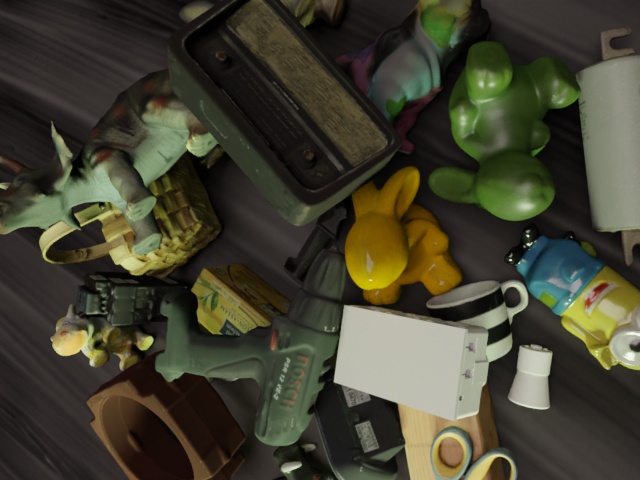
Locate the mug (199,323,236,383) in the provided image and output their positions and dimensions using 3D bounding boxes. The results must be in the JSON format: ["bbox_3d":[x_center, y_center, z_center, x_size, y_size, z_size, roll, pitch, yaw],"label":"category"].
[{"bbox_3d":[-0.154,0.163,0.771,0.110,0.081,0.107,29,114,11],"label":"mug"}]

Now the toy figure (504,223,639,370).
[{"bbox_3d":[0.284,0.056,0.563,0.180,0.089,0.082,42,121,27],"label":"toy figure"}]

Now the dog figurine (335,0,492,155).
[{"bbox_3d":[0.087,-0.219,0.632,0.192,0.108,0.219,24,97,25],"label":"dog figurine"}]

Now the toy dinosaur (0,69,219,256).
[{"bbox_3d":[-0.204,-0.128,0.644,0.405,0.131,0.192,-43,74,-8],"label":"toy dinosaur"}]

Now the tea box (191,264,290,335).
[{"bbox_3d":[-0.086,0.107,0.722,0.170,0.098,0.068,36,105,21],"label":"tea box"}]

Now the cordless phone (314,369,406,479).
[{"bbox_3d":[0.042,0.260,0.675,0.089,0.184,0.147,-12,43,-10],"label":"cordless phone"}]

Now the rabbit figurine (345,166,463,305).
[{"bbox_3d":[0.084,0.001,0.601,0.122,0.173,0.162,-2,95,28],"label":"rabbit figurine"}]

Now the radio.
[{"bbox_3d":[-0.042,-0.134,0.546,0.131,0.073,0.229,-39,83,-19],"label":"radio"}]

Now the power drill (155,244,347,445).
[{"bbox_3d":[-0.080,0.107,0.628,0.207,0.086,0.232,8,92,10],"label":"power drill"}]

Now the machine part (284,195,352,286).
[{"bbox_3d":[-0.001,-0.002,0.699,0.039,0.084,0.138,29,118,-11],"label":"machine part"}]

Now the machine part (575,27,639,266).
[{"bbox_3d":[0.310,-0.095,0.547,0.079,0.079,0.243,-6,90,24],"label":"machine part"}]

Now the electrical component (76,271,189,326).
[{"bbox_3d":[-0.272,0.081,0.767,0.115,0.134,0.058,8,93,54],"label":"electrical component"}]

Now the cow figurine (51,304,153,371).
[{"bbox_3d":[-0.337,0.136,0.798,0.098,0.167,0.068,33,86,27],"label":"cow figurine"}]

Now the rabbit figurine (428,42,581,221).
[{"bbox_3d":[0.181,-0.092,0.560,0.159,0.121,0.170,134,141,-54],"label":"rabbit figurine"}]

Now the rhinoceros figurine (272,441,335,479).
[{"bbox_3d":[-0.009,0.360,0.708,0.112,0.073,0.190,-36,78,22],"label":"rhinoceros figurine"}]

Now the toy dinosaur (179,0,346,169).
[{"bbox_3d":[-0.076,-0.315,0.699,0.199,0.105,0.471,31,105,20],"label":"toy dinosaur"}]

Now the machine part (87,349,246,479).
[{"bbox_3d":[-0.216,0.265,0.756,0.201,0.087,0.201,-31,95,40],"label":"machine part"}]
